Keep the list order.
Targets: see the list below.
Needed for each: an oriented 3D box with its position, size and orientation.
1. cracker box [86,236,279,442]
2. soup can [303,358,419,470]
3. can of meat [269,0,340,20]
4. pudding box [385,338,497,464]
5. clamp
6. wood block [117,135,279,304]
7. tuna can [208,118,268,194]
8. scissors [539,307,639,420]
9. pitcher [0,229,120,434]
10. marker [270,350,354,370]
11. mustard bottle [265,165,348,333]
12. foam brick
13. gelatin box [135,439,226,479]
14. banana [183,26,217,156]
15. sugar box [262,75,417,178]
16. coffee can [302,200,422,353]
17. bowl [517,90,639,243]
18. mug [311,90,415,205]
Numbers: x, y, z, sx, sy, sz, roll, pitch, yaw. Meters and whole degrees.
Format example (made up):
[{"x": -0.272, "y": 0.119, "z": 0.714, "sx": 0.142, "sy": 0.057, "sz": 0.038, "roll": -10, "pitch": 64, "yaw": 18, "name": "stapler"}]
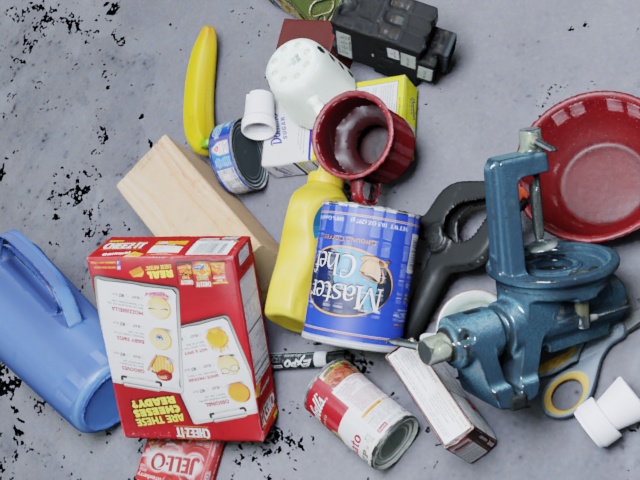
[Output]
[{"x": -0.141, "y": 0.103, "z": 1.125, "sx": 0.164, "sy": 0.072, "sz": 0.214, "roll": -1, "pitch": 112, "yaw": 17, "name": "cracker box"}, {"x": 0.042, "y": 0.177, "z": 1.084, "sx": 0.102, "sy": 0.068, "sz": 0.068, "roll": 37, "pitch": 90, "yaw": 32, "name": "soup can"}, {"x": -0.033, "y": -0.308, "z": 1.286, "sx": 0.084, "sy": 0.102, "sz": 0.057, "roll": 34, "pitch": 89, "yaw": 34, "name": "can of meat"}, {"x": 0.118, "y": 0.157, "z": 1.040, "sx": 0.039, "sy": 0.090, "sz": 0.114, "roll": -40, "pitch": 59, "yaw": 7, "name": "pudding box"}, {"x": 0.126, "y": 0.012, "z": 1.096, "sx": 0.210, "sy": 0.036, "sz": 0.164, "roll": -30, "pitch": 63, "yaw": 35, "name": "clamp"}, {"x": -0.133, "y": -0.015, "z": 1.231, "sx": 0.090, "sy": 0.090, "sz": 0.206, "roll": -46, "pitch": 58, "yaw": 6, "name": "wood block"}, {"x": -0.095, "y": -0.097, "z": 1.246, "sx": 0.034, "sy": 0.086, "sz": 0.086, "roll": -13, "pitch": 66, "yaw": 24, "name": "tuna can"}, {"x": 0.281, "y": 0.108, "z": 1.020, "sx": 0.202, "sy": 0.016, "sz": 0.096, "roll": -20, "pitch": 63, "yaw": 19, "name": "scissors"}, {"x": -0.313, "y": 0.107, "z": 1.249, "sx": 0.243, "sy": 0.149, "sz": 0.145, "roll": 37, "pitch": 89, "yaw": 29, "name": "pitcher"}, {"x": -0.020, "y": 0.131, "z": 1.162, "sx": 0.121, "sy": 0.020, "sz": 0.020, "roll": -5, "pitch": 69, "yaw": 25, "name": "marker"}, {"x": -0.007, "y": 0.001, "z": 1.158, "sx": 0.058, "sy": 0.096, "sz": 0.191, "roll": 3, "pitch": 73, "yaw": 29, "name": "mustard bottle"}, {"x": -0.005, "y": -0.228, "z": 1.271, "sx": 0.078, "sy": 0.051, "sz": 0.053, "roll": 9, "pitch": 77, "yaw": 29, "name": "foam brick"}, {"x": -0.153, "y": 0.240, "z": 1.181, "sx": 0.089, "sy": 0.030, "sz": 0.073, "roll": 9, "pitch": 76, "yaw": 29, "name": "gelatin box"}, {"x": -0.143, "y": -0.173, "z": 1.317, "sx": 0.070, "sy": 0.037, "sz": 0.198, "roll": -42, "pitch": 43, "yaw": 42, "name": "banana"}, {"x": 0.022, "y": -0.128, "z": 1.223, "sx": 0.176, "sy": 0.048, "sz": 0.093, "roll": -5, "pitch": 69, "yaw": 29, "name": "sugar box"}, {"x": 0.042, "y": 0.037, "z": 1.077, "sx": 0.103, "sy": 0.102, "sz": 0.140, "roll": 8, "pitch": 88, "yaw": 29, "name": "coffee can"}, {"x": 0.278, "y": -0.065, "z": 1.063, "sx": 0.162, "sy": 0.055, "sz": 0.162, "roll": -10, "pitch": 67, "yaw": 24, "name": "bowl"}, {"x": 0.050, "y": -0.092, "z": 1.124, "sx": 0.093, "sy": 0.081, "sz": 0.117, "roll": -5, "pitch": 82, "yaw": 26, "name": "mug"}]
